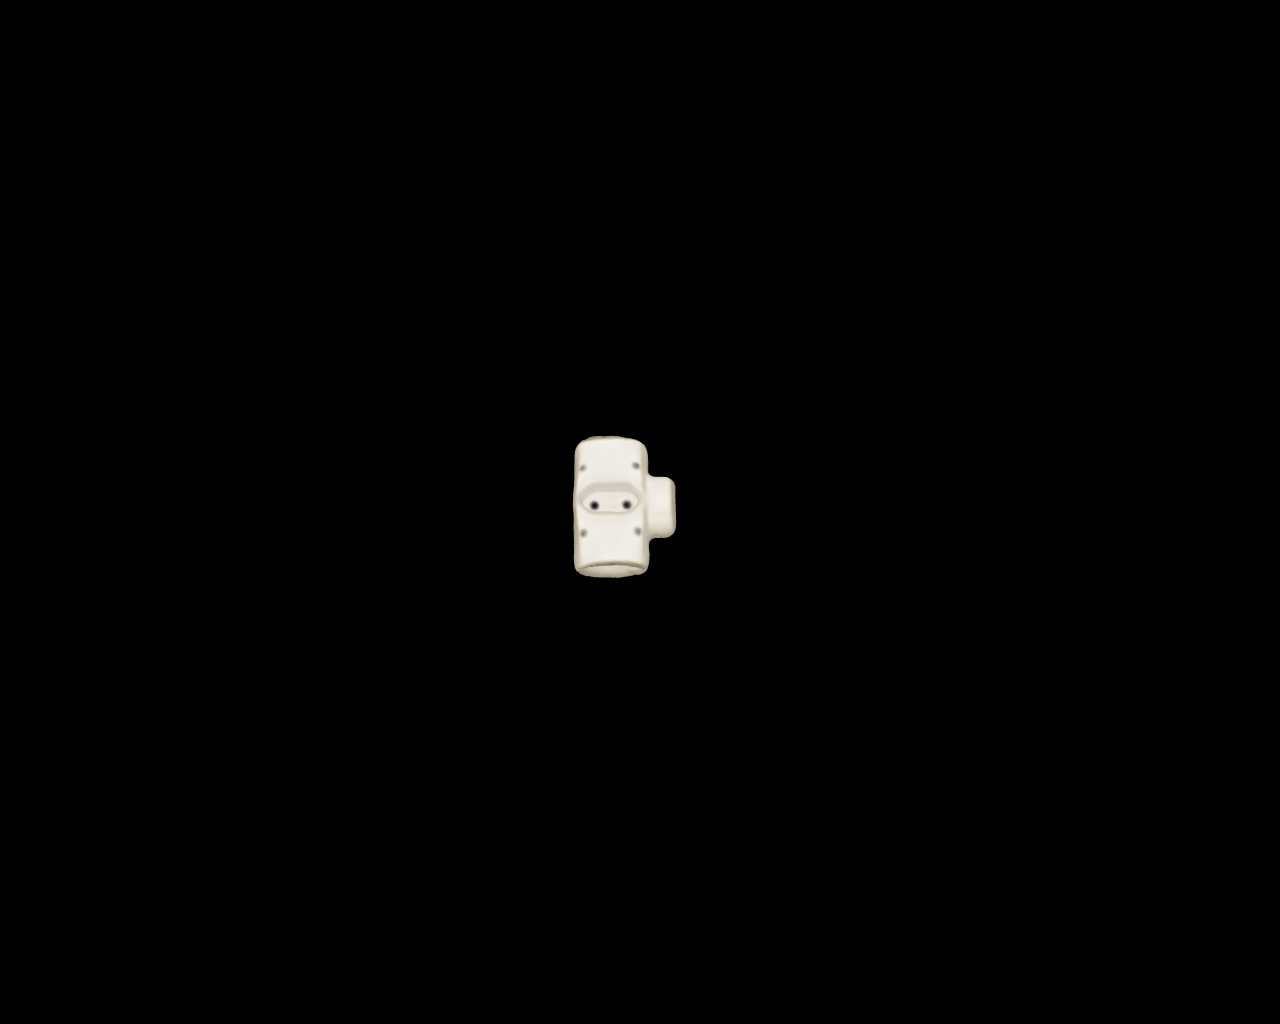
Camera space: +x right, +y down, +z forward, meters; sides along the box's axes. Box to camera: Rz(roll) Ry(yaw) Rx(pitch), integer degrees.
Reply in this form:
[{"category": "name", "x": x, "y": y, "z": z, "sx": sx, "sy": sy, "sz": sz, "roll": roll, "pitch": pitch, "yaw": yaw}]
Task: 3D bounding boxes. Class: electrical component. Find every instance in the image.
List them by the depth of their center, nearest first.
[{"category": "electrical component", "x": 0.001, "y": -0.003, "z": 0.650, "sx": 0.079, "sy": 0.077, "sz": 0.043, "roll": 0, "pitch": -15, "yaw": 0}]
